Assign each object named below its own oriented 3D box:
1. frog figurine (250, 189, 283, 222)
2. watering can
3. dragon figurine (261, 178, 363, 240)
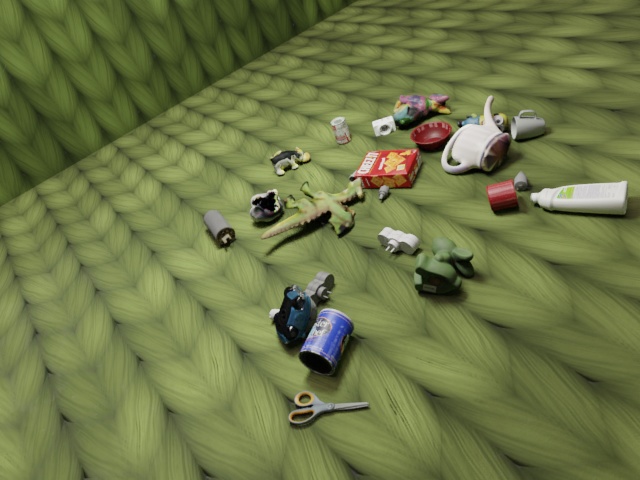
[{"bbox_3d":[-0.216,-0.124,1.990,0.139,0.122,0.158,-51,8,-22],"label":"frog figurine"},{"bbox_3d":[0.579,-0.367,1.830,0.349,0.102,0.227,-52,42,-5],"label":"watering can"},{"bbox_3d":[0.006,-0.092,1.820,0.244,0.119,0.417,23,56,34],"label":"dragon figurine"}]
